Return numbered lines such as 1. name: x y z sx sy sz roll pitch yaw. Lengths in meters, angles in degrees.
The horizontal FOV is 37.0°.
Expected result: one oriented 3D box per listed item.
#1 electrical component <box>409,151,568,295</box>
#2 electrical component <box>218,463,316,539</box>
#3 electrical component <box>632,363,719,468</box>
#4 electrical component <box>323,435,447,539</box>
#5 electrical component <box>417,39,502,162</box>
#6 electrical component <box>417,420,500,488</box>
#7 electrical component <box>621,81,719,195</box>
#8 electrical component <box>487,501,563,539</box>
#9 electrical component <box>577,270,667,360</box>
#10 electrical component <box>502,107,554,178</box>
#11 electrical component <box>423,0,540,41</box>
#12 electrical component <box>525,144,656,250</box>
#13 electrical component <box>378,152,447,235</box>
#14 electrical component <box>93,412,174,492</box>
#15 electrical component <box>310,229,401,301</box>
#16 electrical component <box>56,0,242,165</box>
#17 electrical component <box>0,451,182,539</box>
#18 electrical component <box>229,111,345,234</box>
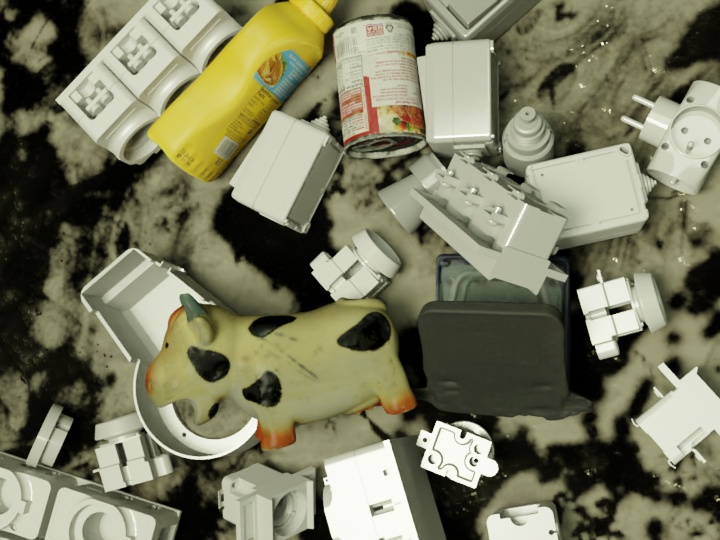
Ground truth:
1. electrical component: 0.099 -0.039 0.799 0.079 0.121 0.063 17 106 -27
2. electrical component: -0.075 0.185 0.855 0.064 0.081 0.042 12 109 41
3. electrical component: 0.243 0.110 0.805 0.064 0.042 0.081 -42 75 7
4. electrical component: 0.031 0.224 0.808 0.060 0.105 0.186 -19 79 11
5. electrical component: 0.080 -0.129 0.862 0.061 0.062 0.096 -1 83 13
6. electrical component: 0.078 0.141 0.833 0.066 0.055 0.048 20 88 15
7. electrical component: 0.242 -0.109 0.830 0.079 0.044 0.077 28 90 15
8. electrical component: 0.130 0.224 0.810 0.050 0.056 0.089 -12 81 12
9. electrical component: 0.202 0.029 0.823 0.055 0.048 0.066 -17 80 18
10. electrical component: 0.132 -0.103 0.842 0.040 0.078 0.040 -3 68 8
11. electrical component: 0.094 -0.222 0.870 0.096 0.061 0.061 -41 76 6
12. electrical component: 0.180 -0.055 0.833 0.096 0.061 0.061 -13 79 5
13. electrical component: 0.049 -0.062 0.870 0.055 0.045 0.045 -38 77 6
14. electrical component: -0.194 0.150 0.902 0.066 0.048 0.055 -17 88 11
15. electrical component: 0.000 0.000 0.874 0.055 0.048 0.066 -44 76 13
16. electrical component: -0.167 -0.165 0.910 0.150 0.089 0.061 -45 76 5
17. electrical component: -0.258 0.228 0.899 0.186 0.060 0.105 14 87 14
18. electrical component: -0.058 -0.088 0.889 0.061 0.062 0.096 26 90 15
